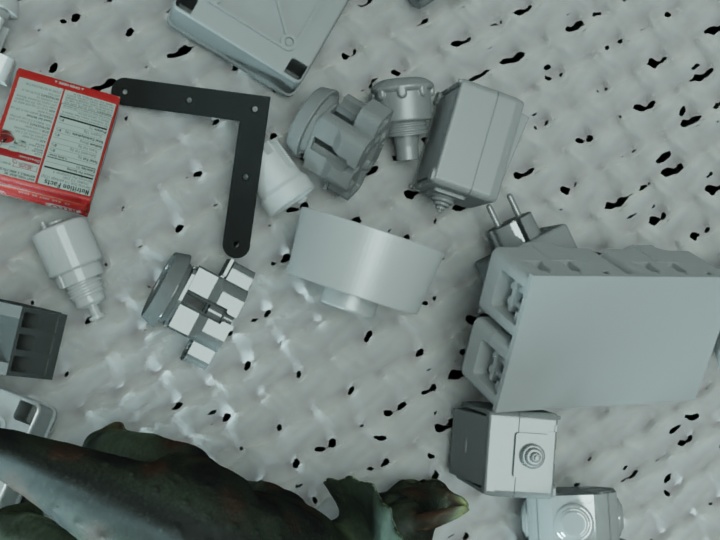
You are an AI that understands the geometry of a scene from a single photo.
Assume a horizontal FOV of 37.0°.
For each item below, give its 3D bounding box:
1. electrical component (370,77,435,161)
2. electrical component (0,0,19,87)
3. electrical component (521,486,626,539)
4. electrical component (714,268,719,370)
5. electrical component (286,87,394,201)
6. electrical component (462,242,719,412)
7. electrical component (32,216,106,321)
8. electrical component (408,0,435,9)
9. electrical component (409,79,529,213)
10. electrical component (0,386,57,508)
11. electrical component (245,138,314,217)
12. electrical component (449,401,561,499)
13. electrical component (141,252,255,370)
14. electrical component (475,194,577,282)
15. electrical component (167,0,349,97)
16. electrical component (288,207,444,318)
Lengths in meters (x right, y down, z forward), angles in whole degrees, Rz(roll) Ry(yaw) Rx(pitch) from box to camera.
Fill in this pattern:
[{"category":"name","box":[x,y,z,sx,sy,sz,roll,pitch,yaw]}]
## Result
[{"category":"electrical component","box":[0.034,-0.114,0.813,0.048,0.048,0.062,-6,97,-13]},{"category":"electrical component","box":[-0.270,-0.169,0.738,0.078,0.058,0.057,22,86,-11]},{"category":"electrical component","box":[0.161,0.193,0.816,0.080,0.080,0.051,-1,83,-13]},{"category":"electrical component","box":[0.327,0.027,0.866,0.121,0.063,0.078,-15,92,-13]},{"category":"electrical component","box":[-0.017,-0.097,0.789,0.057,0.078,0.058,32,41,8]},{"category":"electrical component","box":[0.176,0.040,0.799,0.186,0.060,0.105,1,114,-27]},{"category":"electrical component","box":[-0.200,-0.002,0.757,0.040,0.040,0.078,-23,94,-13]},{"category":"electrical component","box":[0.062,-0.229,0.822,0.055,0.045,0.045,-22,93,-13]},{"category":"electrical component","box":[0.082,-0.086,0.813,0.061,0.062,0.096,18,85,-12]},{"category":"electrical component","box":[-0.275,0.122,0.713,0.109,0.056,0.108,21,77,0]},{"category":"electrical component","box":[-0.063,-0.069,0.792,0.040,0.040,0.046,-34,91,-12]},{"category":"electrical component","box":[0.106,0.132,0.795,0.061,0.096,0.061,5,87,-10]},{"category":"electrical component","box":[-0.119,0.023,0.767,0.057,0.058,0.078,29,83,-14]},{"category":"electrical component","box":[0.123,-0.020,0.829,0.066,0.047,0.076,-27,94,-12]},{"category":"electrical component","box":[-0.068,-0.201,0.785,0.109,0.056,0.108,30,82,-10]},{"category":"electrical component","box":[0.000,0.000,0.772,0.108,0.108,0.060,18,90,-12]}]
